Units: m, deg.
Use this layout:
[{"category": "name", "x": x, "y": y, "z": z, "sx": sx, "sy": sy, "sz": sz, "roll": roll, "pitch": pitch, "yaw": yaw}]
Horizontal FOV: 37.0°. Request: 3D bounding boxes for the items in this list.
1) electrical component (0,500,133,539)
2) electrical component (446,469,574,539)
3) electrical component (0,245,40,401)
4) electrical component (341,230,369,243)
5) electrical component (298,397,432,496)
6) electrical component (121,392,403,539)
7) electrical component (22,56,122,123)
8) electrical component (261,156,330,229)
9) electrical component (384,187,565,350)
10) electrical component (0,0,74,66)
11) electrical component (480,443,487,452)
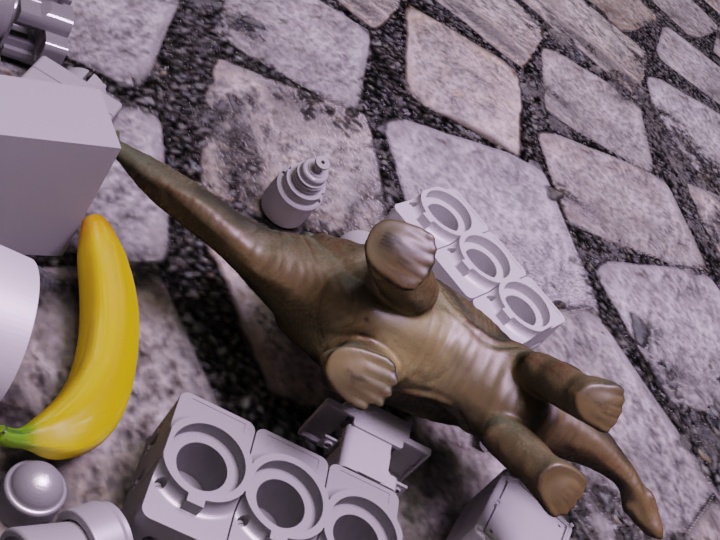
[{"category": "electrical component", "x": -0.151, "y": 0.146, "z": 0.554, "sx": 0.055, "sy": 0.045, "sz": 0.045, "roll": -11, "pitch": 59, "yaw": -46}, {"category": "electrical component", "x": 0.094, "y": 0.183, "z": 0.715, "sx": 0.062, "sy": 0.061, "sz": 0.096, "roll": 42, "pitch": 29, "yaw": 3}, {"category": "electrical component", "x": -0.217, "y": 0.029, "z": 0.579, "sx": 0.064, "sy": 0.099, "sz": 0.099, "roll": 21, "pitch": 40, "yaw": -33}, {"category": "electrical component", "x": 0.000, "y": 0.000, "z": 0.837, "sx": 0.044, "sy": 0.044, "sz": 0.065, "roll": 22, "pitch": 35, "yaw": -22}, {"category": "electrical component", "x": 0.001, "y": 0.123, "z": 0.709, "sx": 0.081, "sy": 0.042, "sz": 0.063, "roll": 28, "pitch": 40, "yaw": -13}, {"category": "electrical component", "x": -0.056, "y": 0.145, "z": 0.621, "sx": 0.150, "sy": 0.061, "sz": 0.089, "roll": 28, "pitch": 38, "yaw": -14}, {"category": "electrical component", "x": -0.209, "y": -0.122, "z": 0.781, "sx": 0.066, "sy": 0.047, "sz": 0.076, "roll": 32, "pitch": 38, "yaw": -10}, {"category": "electrical component", "x": -0.046, "y": -0.064, "z": 0.838, "sx": 0.040, "sy": 0.078, "sz": 0.040, "roll": 15, "pitch": 57, "yaw": -25}, {"category": "electrical component", "x": 0.087, "y": 0.008, "z": 0.884, "sx": 0.089, "sy": 0.061, "sz": 0.150, "roll": -19, "pitch": 65, "yaw": -49}, {"category": "electrical component", "x": -0.253, "y": -0.189, "z": 0.806, "sx": 0.057, "sy": 0.058, "sz": 0.078, "roll": 14, "pitch": 44, "yaw": -35}, {"category": "electrical component", "x": 0.109, "y": 0.113, "z": 0.813, "sx": 0.040, "sy": 0.040, "sz": 0.046, "roll": 26, "pitch": 45, "yaw": -17}]
